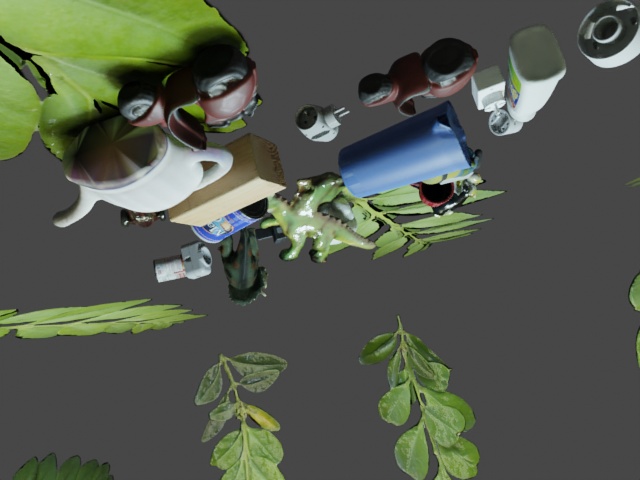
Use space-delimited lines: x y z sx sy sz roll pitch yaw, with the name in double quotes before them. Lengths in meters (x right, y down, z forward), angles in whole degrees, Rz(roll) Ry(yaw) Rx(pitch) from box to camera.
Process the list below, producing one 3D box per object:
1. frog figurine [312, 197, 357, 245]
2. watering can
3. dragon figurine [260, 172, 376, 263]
"frog figurine" 0.044 -0.050 1.394 0.137 0.124 0.158 14 166 -26
"watering can" -0.312 -0.092 0.802 0.347 0.105 0.222 -17 166 5
"dragon figurine" 0.004 -0.062 1.236 0.410 0.125 0.237 2 142 -27
